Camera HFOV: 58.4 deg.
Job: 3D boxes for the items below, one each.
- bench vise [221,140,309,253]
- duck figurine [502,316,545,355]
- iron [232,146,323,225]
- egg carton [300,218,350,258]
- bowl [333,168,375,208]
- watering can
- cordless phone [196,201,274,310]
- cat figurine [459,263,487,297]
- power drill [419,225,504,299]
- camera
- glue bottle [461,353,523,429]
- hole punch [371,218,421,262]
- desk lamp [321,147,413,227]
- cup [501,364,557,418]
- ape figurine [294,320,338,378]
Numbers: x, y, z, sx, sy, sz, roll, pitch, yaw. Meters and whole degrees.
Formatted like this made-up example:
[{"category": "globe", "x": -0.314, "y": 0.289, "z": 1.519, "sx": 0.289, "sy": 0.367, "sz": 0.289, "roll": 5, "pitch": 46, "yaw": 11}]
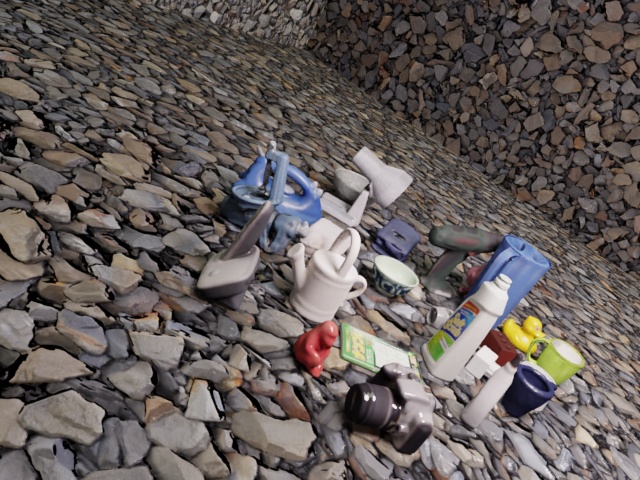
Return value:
[{"category": "bench vise", "x": -0.099, "y": -0.097, "z": 1.281, "sx": 0.207, "sy": 0.219, "sz": 0.121, "roll": 28, "pitch": 24, "yaw": -4}, {"category": "duck figurine", "x": 0.541, "y": 0.238, "z": 1.507, "sx": 0.104, "sy": 0.086, "sz": 0.078, "roll": 41, "pitch": 27, "yaw": 24}, {"category": "iron", "x": -0.082, "y": -0.126, "z": 1.450, "sx": 0.258, "sy": 0.141, "sz": 0.118, "roll": 26, "pitch": 24, "yaw": -8}, {"category": "egg carton", "x": 0.013, "y": 0.005, "z": 1.391, "sx": 0.107, "sy": 0.069, "sz": 0.150, "roll": 33, "pitch": 24, "yaw": 6}, {"category": "bowl", "x": 0.105, "y": -0.149, "z": 1.784, "sx": 0.168, "sy": 0.074, "sz": 0.167, "roll": 24, "pitch": 25, "yaw": -12}, {"category": "watering can", "x": 0.017, "y": 0.061, "z": 1.135, "sx": 0.173, "sy": 0.194, "sz": 0.100, "roll": 8, "pitch": 32, "yaw": -39}, {"category": "cordless phone", "x": -0.145, "y": 0.019, "z": 1.048, "sx": 0.094, "sy": 0.185, "sz": 0.147, "roll": 25, "pitch": 25, "yaw": -11}, {"category": "cat figurine", "x": 0.450, "y": 0.121, "z": 1.594, "sx": 0.128, "sy": 0.117, "sz": 0.067, "roll": 20, "pitch": 26, "yaw": -21}, {"category": "power drill", "x": 0.369, "y": 0.051, "z": 1.527, "sx": 0.230, "sy": 0.208, "sz": 0.075, "roll": 18, "pitch": 27, "yaw": -24}, {"category": "camera", "x": 0.114, "y": 0.265, "z": 0.963, "sx": 0.137, "sy": 0.100, "sz": 0.143, "roll": 19, "pitch": 26, "yaw": -23}, {"category": "glue bottle", "x": 0.334, "y": 0.279, "z": 1.091, "sx": 0.037, "sy": 0.173, "sz": 0.078, "roll": 37, "pitch": 25, "yaw": 15}, {"category": "hole punch", "x": 0.213, "y": 0.004, "z": 1.589, "sx": 0.108, "sy": 0.091, "sz": 0.101, "roll": 37, "pitch": 25, "yaw": 15}, {"category": "desk lamp", "x": 0.129, "y": -0.144, "z": 1.631, "sx": 0.203, "sy": 0.213, "sz": 0.118, "roll": 30, "pitch": 24, "yaw": 1}, {"category": "cup", "x": 0.438, "y": 0.327, "z": 1.209, "sx": 0.118, "sy": 0.095, "sz": 0.091, "roll": 15, "pitch": 28, "yaw": -29}, {"category": "ape figurine", "x": 0.000, "y": 0.182, "z": 1.008, "sx": 0.078, "sy": 0.092, "sz": 0.076, "roll": -3, "pitch": 40, "yaw": -50}]
